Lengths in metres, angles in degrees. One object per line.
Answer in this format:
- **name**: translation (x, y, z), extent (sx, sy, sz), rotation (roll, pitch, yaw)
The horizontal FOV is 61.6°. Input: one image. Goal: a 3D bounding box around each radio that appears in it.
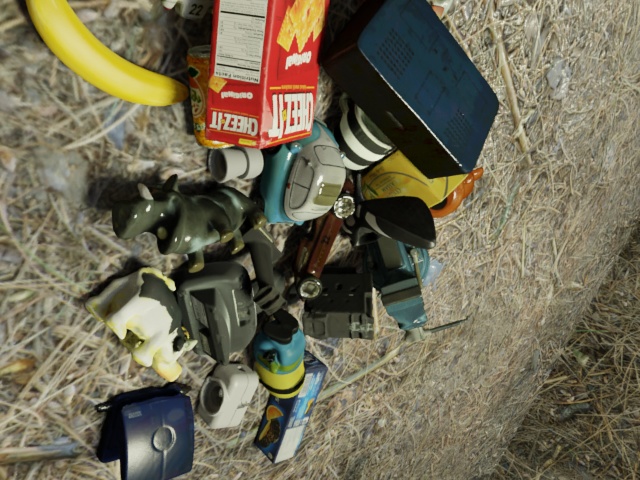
- **radio**: translation (0.123, -0.194, 0.672), extent (0.229, 0.073, 0.131), rotation (40, 68, -29)

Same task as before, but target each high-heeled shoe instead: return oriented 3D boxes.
- **high-heeled shoe**: translation (0.093, -0.004, 0.795), extent (0.086, 0.249, 0.145), rotation (-13, 122, -15)

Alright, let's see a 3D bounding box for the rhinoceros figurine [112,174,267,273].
- **rhinoceros figurine**: translation (-0.148, -0.028, 0.625), extent (0.073, 0.112, 0.190), rotation (-42, 166, 31)

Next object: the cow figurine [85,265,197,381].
- **cow figurine**: translation (-0.208, 0.107, 0.682), extent (0.098, 0.068, 0.167), rotation (-48, 142, -23)

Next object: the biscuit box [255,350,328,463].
- **biscuit box**: translation (-0.054, 0.299, 0.973), extent (0.059, 0.063, 0.202), rotation (2, 112, -47)

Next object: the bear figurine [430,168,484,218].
- **bear figurine**: translation (0.222, -0.116, 0.975), extent (0.132, 0.120, 0.196), rotation (56, 32, -6)

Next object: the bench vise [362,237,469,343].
- **bench vise**: translation (0.151, 0.075, 0.962), extent (0.129, 0.223, 0.240), rotation (-30, 165, 7)

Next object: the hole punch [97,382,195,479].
- **hole punch**: translation (-0.234, 0.271, 0.744), extent (0.142, 0.092, 0.115), rotation (2, 109, -44)

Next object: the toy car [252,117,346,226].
- **toy car**: translation (-0.021, -0.084, 0.727), extent (0.109, 0.103, 0.161), rotation (4, 109, -47)

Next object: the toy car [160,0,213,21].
- **toy car**: translation (-0.114, -0.316, 0.510), extent (0.073, 0.056, 0.201), rotation (-12, 122, -42)

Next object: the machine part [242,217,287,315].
- **machine part**: translation (-0.076, 0.032, 0.730), extent (0.039, 0.139, 0.084), rotation (-21, 143, 9)

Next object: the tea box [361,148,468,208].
- **tea box**: translation (0.132, -0.092, 0.819), extent (0.068, 0.098, 0.169), rotation (-42, -178, -21)

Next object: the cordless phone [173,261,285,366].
- **cordless phone**: translation (-0.111, 0.073, 0.768), extent (0.184, 0.089, 0.146), rotation (-38, 137, -41)

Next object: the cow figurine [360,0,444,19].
- **cow figurine**: translation (0.133, -0.275, 0.781), extent (0.195, 0.086, 0.127), rotation (-9, 115, -46)

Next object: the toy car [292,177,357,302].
- **toy car**: translation (-0.002, -0.002, 0.806), extent (0.053, 0.089, 0.202), rotation (17, 111, -19)

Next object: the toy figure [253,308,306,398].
- **toy figure**: translation (-0.062, 0.186, 0.848), extent (0.082, 0.089, 0.180), rotation (-24, 148, -28)

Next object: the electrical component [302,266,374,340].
- **electrical component**: translation (0.030, 0.097, 0.874), extent (0.115, 0.134, 0.058), rotation (1, 127, 0)
